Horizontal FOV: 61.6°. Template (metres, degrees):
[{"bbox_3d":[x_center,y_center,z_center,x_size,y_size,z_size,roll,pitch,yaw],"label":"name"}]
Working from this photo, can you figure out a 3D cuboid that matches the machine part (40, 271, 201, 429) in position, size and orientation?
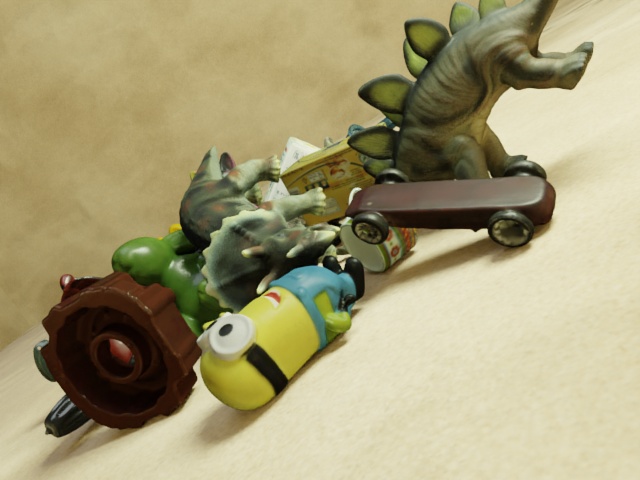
[{"bbox_3d":[-0.220,0.124,0.600,0.179,0.179,0.056,-28,9,20],"label":"machine part"}]

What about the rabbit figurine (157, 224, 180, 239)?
[{"bbox_3d":[-0.297,0.034,1.254,0.173,0.162,0.122,-8,8,22],"label":"rabbit figurine"}]

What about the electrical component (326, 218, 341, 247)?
[{"bbox_3d":[-0.003,-0.002,0.841,0.102,0.045,0.078,-36,14,-19],"label":"electrical component"}]

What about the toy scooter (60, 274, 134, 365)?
[{"bbox_3d":[-0.288,0.102,0.716,0.075,0.135,0.184,-52,27,21],"label":"toy scooter"}]

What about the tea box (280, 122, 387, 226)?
[{"bbox_3d":[0.035,-0.091,0.784,0.170,0.098,0.068,-14,22,40],"label":"tea box"}]

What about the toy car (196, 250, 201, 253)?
[{"bbox_3d":[-0.171,0.048,0.911,0.109,0.162,0.102,-36,-33,16],"label":"toy car"}]

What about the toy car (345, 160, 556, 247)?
[{"bbox_3d":[0.122,-0.031,0.526,0.202,0.053,0.089,-1,45,31],"label":"toy car"}]

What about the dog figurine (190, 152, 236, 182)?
[{"bbox_3d":[-0.152,-0.056,1.024,0.108,0.219,0.191,-27,13,7],"label":"dog figurine"}]

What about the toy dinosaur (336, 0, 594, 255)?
[{"bbox_3d":[0.141,-0.124,0.615,0.105,0.199,0.471,-31,-27,-56],"label":"toy dinosaur"}]

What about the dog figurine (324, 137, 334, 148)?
[{"bbox_3d":[0.100,-0.114,0.987,0.191,0.121,0.172,-6,-21,-16],"label":"dog figurine"}]

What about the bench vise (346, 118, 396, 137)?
[{"bbox_3d":[0.101,-0.210,1.209,0.240,0.129,0.223,-40,-5,33],"label":"bench vise"}]

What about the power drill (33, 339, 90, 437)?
[{"bbox_3d":[-0.336,0.181,0.787,0.207,0.085,0.232,-5,23,41],"label":"power drill"}]

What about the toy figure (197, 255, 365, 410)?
[{"bbox_3d":[-0.029,0.081,0.501,0.180,0.089,0.082,-30,-4,-34],"label":"toy figure"}]

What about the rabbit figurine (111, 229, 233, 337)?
[{"bbox_3d":[-0.194,0.042,0.742,0.121,0.170,0.159,-51,15,26],"label":"rabbit figurine"}]

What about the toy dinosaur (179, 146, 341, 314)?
[{"bbox_3d":[-0.113,-0.027,0.713,0.192,0.131,0.405,-19,34,-35],"label":"toy dinosaur"}]
